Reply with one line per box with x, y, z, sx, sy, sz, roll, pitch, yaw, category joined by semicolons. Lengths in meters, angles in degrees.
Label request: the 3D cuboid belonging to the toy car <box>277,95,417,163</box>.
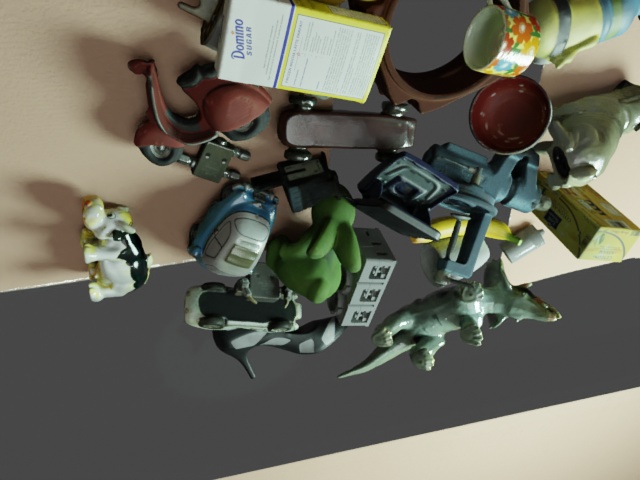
0.038;-0.154;0.752;0.202;0.053;0.089;-3;108;-18;toy car

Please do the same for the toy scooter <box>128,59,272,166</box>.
-0.157;-0.173;0.659;0.184;0.075;0.135;-19;130;3;toy scooter

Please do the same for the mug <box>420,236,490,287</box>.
0.244;0.038;0.965;0.107;0.081;0.109;-17;149;-15;mug

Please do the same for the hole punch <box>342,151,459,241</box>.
0.119;-0.061;0.765;0.142;0.116;0.092;25;83;-23;hole punch

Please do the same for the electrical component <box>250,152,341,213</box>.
-0.036;-0.079;0.775;0.119;0.075;0.047;-19;131;-8;electrical component

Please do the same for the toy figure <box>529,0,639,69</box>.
0.350;-0.300;0.719;0.180;0.082;0.089;-20;122;4;toy figure

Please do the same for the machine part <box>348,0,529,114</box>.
0.151;-0.275;0.668;0.201;0.087;0.200;-26;131;1;machine part

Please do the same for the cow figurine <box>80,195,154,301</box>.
-0.289;0.009;0.767;0.098;0.068;0.167;-6;133;-21;cow figurine

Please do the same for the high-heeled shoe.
-0.068;0.147;0.975;0.249;0.086;0.145;-26;102;-20;high-heeled shoe

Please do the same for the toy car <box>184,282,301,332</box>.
-0.126;0.114;0.901;0.202;0.073;0.056;7;157;-24;toy car

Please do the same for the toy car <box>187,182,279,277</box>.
-0.122;0.000;0.794;0.109;0.103;0.161;22;120;-33;toy car

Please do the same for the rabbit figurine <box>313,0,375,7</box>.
0.029;-0.318;0.567;0.122;0.162;0.173;-6;148;-30;rabbit figurine

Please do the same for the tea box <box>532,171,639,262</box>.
0.431;-0.042;0.898;0.098;0.170;0.068;5;125;-20;tea box

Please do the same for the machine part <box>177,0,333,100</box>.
-0.050;-0.233;0.642;0.243;0.079;0.079;17;121;-30;machine part

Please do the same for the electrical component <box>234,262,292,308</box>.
-0.088;0.073;0.874;0.102;0.078;0.045;14;157;-22;electrical component

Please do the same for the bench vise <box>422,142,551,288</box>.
0.245;-0.039;0.843;0.223;0.129;0.240;20;87;-22;bench vise

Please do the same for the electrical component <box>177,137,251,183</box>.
-0.148;-0.114;0.744;0.094;0.021;0.063;16;122;-27;electrical component

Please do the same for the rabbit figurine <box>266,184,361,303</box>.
-0.002;-0.002;0.817;0.121;0.159;0.170;15;107;-17;rabbit figurine

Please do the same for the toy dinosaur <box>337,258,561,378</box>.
0.225;0.149;1.016;0.405;0.131;0.192;-23;177;23;toy dinosaur

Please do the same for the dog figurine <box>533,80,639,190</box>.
0.432;-0.160;0.806;0.191;0.172;0.121;-16;142;4;dog figurine
